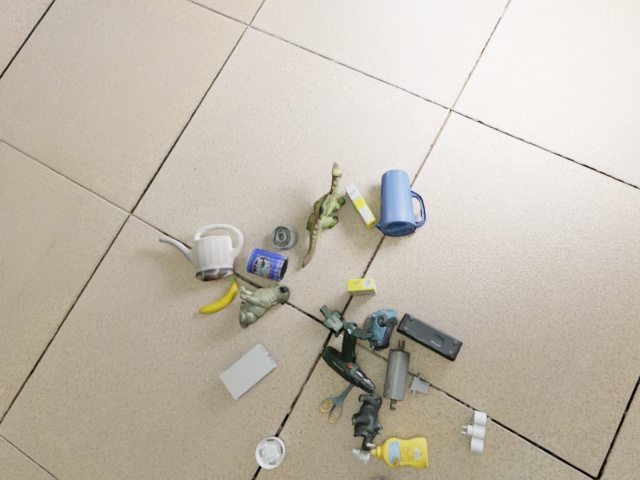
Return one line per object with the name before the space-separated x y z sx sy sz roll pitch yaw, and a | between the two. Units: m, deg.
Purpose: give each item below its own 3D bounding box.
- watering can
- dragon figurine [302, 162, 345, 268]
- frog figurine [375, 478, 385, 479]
watering can | -0.467 0.056 2.046 0.347 0.103 0.227 -9 75 6
dragon figurine | 0.006 -0.098 1.948 0.122 0.240 0.415 17 77 8
frog figurine | 0.194 0.895 1.741 0.138 0.125 0.156 31 119 7
